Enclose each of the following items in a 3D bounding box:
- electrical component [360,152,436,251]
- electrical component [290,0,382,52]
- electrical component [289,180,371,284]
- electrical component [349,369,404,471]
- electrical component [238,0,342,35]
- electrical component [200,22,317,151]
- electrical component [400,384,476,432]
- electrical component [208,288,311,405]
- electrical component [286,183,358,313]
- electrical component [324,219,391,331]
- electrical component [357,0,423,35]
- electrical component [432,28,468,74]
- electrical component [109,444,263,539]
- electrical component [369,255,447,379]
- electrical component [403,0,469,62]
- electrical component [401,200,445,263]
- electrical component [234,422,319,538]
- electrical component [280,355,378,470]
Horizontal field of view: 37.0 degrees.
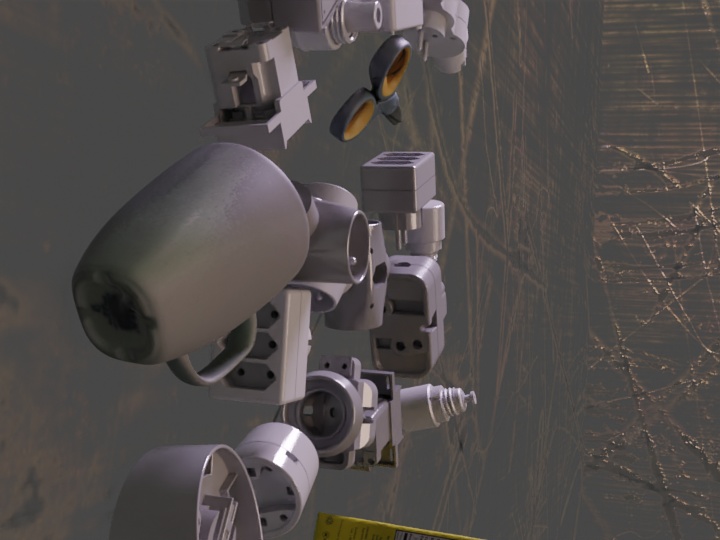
[{"bbox_3d":[0.033,-0.056,0.901,0.066,0.047,0.076,-43,133,-65],"label":"electrical component"},{"bbox_3d":[-0.017,-0.166,0.706,0.043,0.062,0.043,2,90,-72],"label":"electrical component"},{"bbox_3d":[-0.041,-0.026,0.627,0.079,0.077,0.044,69,29,-51],"label":"electrical component"},{"bbox_3d":[0.004,0.121,0.843,0.064,0.042,0.081,-40,129,-64],"label":"electrical component"},{"bbox_3d":[-0.043,-0.185,0.636,0.061,0.061,0.096,-68,161,-46],"label":"electrical component"},{"bbox_3d":[-0.059,-0.106,0.618,0.081,0.042,0.063,-58,144,-58],"label":"electrical component"},{"bbox_3d":[0.068,0.125,0.991,0.040,0.078,0.040,-13,90,-75],"label":"electrical component"},{"bbox_3d":[-0.053,0.043,0.646,0.077,0.047,0.065,4,90,-73],"label":"electrical component"},{"bbox_3d":[-0.025,-0.006,0.733,0.079,0.043,0.077,62,34,-57],"label":"electrical component"},{"bbox_3d":[0.000,0.000,0.811,0.079,0.043,0.077,-28,119,-70],"label":"electrical component"},{"bbox_3d":[0.003,-0.199,0.766,0.096,0.062,0.061,-41,130,-66],"label":"electrical component"},{"bbox_3d":[0.088,-0.222,1.064,0.046,0.040,0.040,71,27,-61],"label":"electrical component"},{"bbox_3d":[-0.081,0.137,0.541,0.099,0.064,0.099,2,90,-72],"label":"electrical component"},{"bbox_3d":[0.042,0.038,0.926,0.059,0.054,0.095,-48,137,-63],"label":"electrical component"},{"bbox_3d":[0.058,-0.221,0.948,0.138,0.052,0.073,46,49,-65],"label":"electrical component"},{"bbox_3d":[0.058,-0.030,0.992,0.040,0.040,0.078,-41,131,-66],"label":"electrical component"},{"bbox_3d":[-0.055,0.124,0.642,0.047,0.055,0.055,-55,144,-65],"label":"electrical component"},{"bbox_3d":[-0.021,0.098,0.737,0.057,0.058,0.078,22,72,-74],"label":"electrical component"}]
